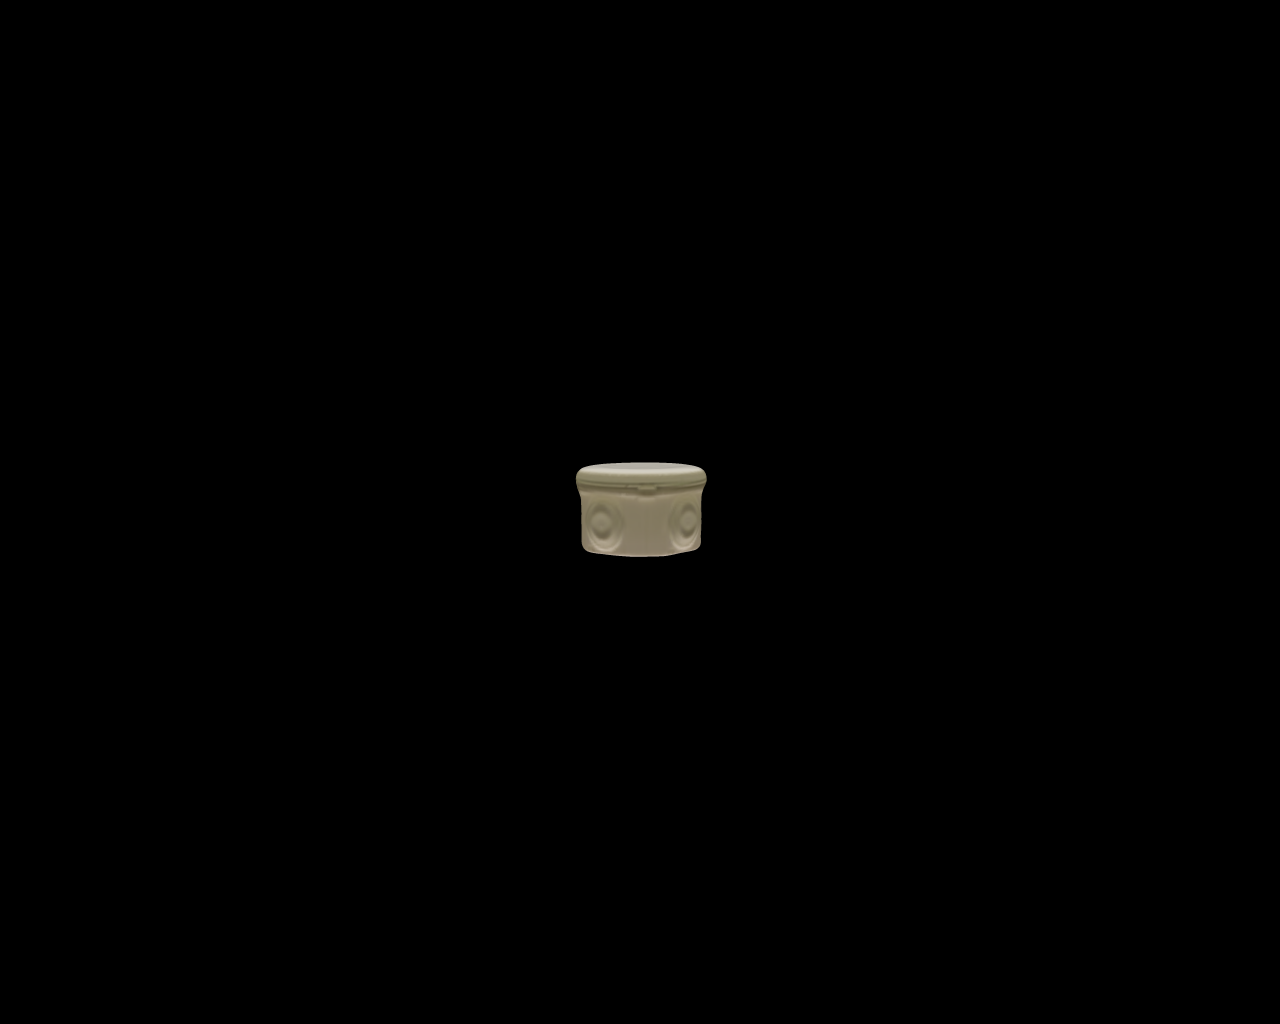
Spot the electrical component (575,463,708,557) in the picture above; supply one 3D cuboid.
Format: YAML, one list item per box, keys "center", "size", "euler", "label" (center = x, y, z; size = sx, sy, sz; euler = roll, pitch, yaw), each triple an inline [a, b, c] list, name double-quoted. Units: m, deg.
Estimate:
- center: [0.001, -0.003, 0.650]
  size: [0.080, 0.051, 0.080]
  euler: [0, 6, 0]
  label: "electrical component"
